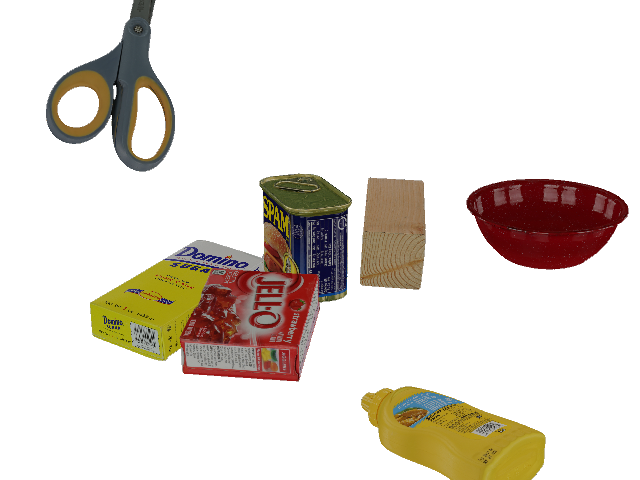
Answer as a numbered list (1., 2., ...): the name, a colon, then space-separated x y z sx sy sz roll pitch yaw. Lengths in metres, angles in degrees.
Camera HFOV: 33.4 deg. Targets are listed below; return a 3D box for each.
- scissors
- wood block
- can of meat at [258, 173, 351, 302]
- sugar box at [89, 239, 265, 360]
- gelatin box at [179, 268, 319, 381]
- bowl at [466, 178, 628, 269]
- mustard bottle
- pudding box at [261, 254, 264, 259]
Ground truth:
1. scissors: -0.148 -0.141 0.754 0.096 0.202 0.016 -2 -22 -20
2. wood block: 0.111 -0.014 1.616 0.091 0.090 0.206 4 26 3
3. can of meat: -0.014 -0.003 0.906 0.057 0.084 0.102 -7 21 -20
4. sugar box: -0.142 0.056 1.095 0.093 0.048 0.175 16 32 27
5. gelatin box: -0.042 0.051 0.674 0.073 0.030 0.089 3 29 8
6. bowl: 0.230 -0.013 1.093 0.162 0.055 0.162 -1 22 0
7. mustard bottle: 0.114 0.185 1.034 0.096 0.058 0.192 -18 25 -41
8. pudding box: -0.027 0.004 1.295 0.039 0.090 0.113 35 32 10
